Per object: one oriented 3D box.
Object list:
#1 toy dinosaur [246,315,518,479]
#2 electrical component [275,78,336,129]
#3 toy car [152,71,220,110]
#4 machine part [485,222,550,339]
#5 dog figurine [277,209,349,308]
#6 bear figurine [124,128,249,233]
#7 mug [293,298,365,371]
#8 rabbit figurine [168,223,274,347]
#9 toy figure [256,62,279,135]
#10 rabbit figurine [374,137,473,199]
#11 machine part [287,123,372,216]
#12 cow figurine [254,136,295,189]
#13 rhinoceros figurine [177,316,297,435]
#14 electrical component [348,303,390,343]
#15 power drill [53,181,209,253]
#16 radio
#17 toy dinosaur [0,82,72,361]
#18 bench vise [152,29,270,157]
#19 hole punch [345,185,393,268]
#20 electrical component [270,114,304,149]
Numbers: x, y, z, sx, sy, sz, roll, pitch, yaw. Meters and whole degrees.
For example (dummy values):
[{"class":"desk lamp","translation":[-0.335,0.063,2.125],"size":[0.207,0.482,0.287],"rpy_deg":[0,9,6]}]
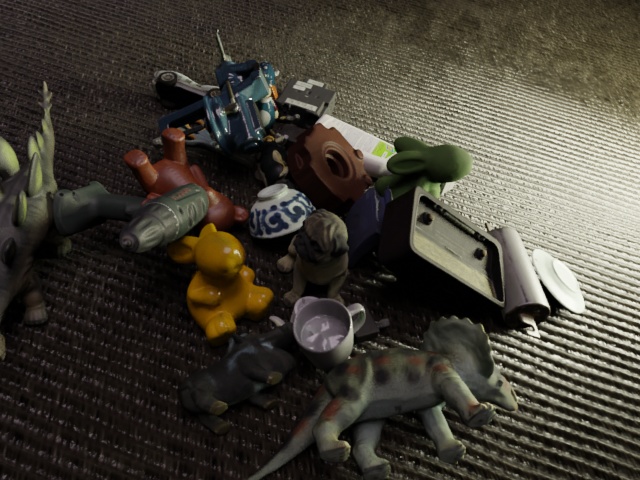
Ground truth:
[{"class":"toy dinosaur","translation":[0.091,0.208,0.734],"size":[0.405,0.131,0.192],"rpy_deg":[-6,33,-6]},{"class":"electrical component","translation":[-0.029,-0.307,1.209],"size":[0.115,0.058,0.134],"rpy_deg":[21,48,6]},{"class":"toy car","translation":[-0.267,-0.304,1.151],"size":[0.202,0.073,0.056],"rpy_deg":[21,51,9]},{"class":"machine part","translation":[0.332,0.063,0.928],"size":[0.079,0.079,0.243],"rpy_deg":[2,47,-9]},{"class":"dog figurine","translation":[0.002,-0.001,0.848],"size":[0.121,0.190,0.172],"rpy_deg":[-3,47,-13]},{"class":"bear figurine","translation":[-0.225,-0.085,0.927],"size":[0.196,0.131,0.120],"rpy_deg":[35,59,27]},{"class":"mug","translation":[0.017,0.136,0.775],"size":[0.109,0.107,0.081],"rpy_deg":[-35,59,-19]},{"class":"rabbit figurine","translation":[-0.145,0.044,0.793],"size":[0.122,0.173,0.162],"rpy_deg":[-26,61,-24]},{"class":"toy figure","translation":[-0.116,-0.289,1.109],"size":[0.064,0.154,0.058],"rpy_deg":[-17,50,-25]},{"class":"rabbit figurine","translation":[0.192,-0.121,0.979],"size":[0.159,0.170,0.121],"rpy_deg":[35,42,-14]},{"class":"machine part","translation":[0.020,-0.133,1.004],"size":[0.179,0.056,0.179],"rpy_deg":[26,49,-34]},{"class":"cow figurine","translation":[-0.092,-0.151,1.030],"size":[0.068,0.098,0.167],"rpy_deg":[-12,51,-12]},{"class":"rhinoceros figurine","translation":[-0.103,0.182,0.750],"size":[0.190,0.073,0.112],"rpy_deg":[-30,49,-29]},{"class":"electrical component","translation":[0.062,0.129,0.854],"size":[0.094,0.021,0.063],"rpy_deg":[-11,51,-19]},{"class":"power drill","translation":[-0.285,-0.039,0.789],"size":[0.207,0.085,0.232],"rpy_deg":[-1,18,20]},{"class":"radio","translation":[0.201,0.021,0.862],"size":[0.229,0.073,0.131],"rpy_deg":[30,53,-29]},{"class":"toy dinosaur","translation":[-0.441,-0.043,0.801],"size":[0.105,0.198,0.472],"rpy_deg":[-1,50,-15]},{"class":"bench vise","translation":[-0.208,-0.243,1.014],"size":[0.241,0.129,0.223],"rpy_deg":[-20,80,5]},{"class":"hole punch","translation":[0.087,-0.019,0.937],"size":[0.092,0.115,0.142],"rpy_deg":[1,47,2]},{"class":"electrical component","translation":[-0.060,-0.220,1.132],"size":[0.078,0.045,0.102],"rpy_deg":[21,48,10]}]
